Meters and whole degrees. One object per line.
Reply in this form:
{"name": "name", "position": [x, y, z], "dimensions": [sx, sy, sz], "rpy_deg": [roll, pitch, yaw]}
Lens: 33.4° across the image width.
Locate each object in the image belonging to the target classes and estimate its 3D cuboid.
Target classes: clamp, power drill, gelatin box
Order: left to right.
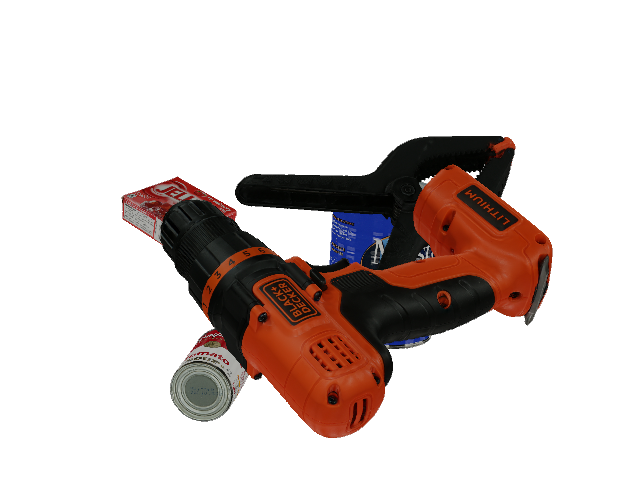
{"name": "gelatin box", "position": [-0.139, -0.026, 1.042], "dimensions": [0.089, 0.030, 0.073], "rpy_deg": [30, 36, 32]}
{"name": "power drill", "position": [0.022, 0.016, 0.610], "dimensions": [0.187, 0.057, 0.185], "rpy_deg": [-21, 47, -28]}
{"name": "clamp", "position": [0.064, -0.017, 0.782], "dimensions": [0.209, 0.165, 0.036], "rpy_deg": [-21, -33, -18]}

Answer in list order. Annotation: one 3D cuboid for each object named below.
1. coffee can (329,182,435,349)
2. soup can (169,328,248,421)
{"name": "coffee can", "position": [0.059, 0.018, 0.996], "dimensions": [0.103, 0.140, 0.103], "rpy_deg": [3, 14, -1]}
{"name": "soup can", "position": [-0.115, 0.142, 1.134], "dimensions": [0.068, 0.068, 0.102], "rpy_deg": [0, 15, 9]}
